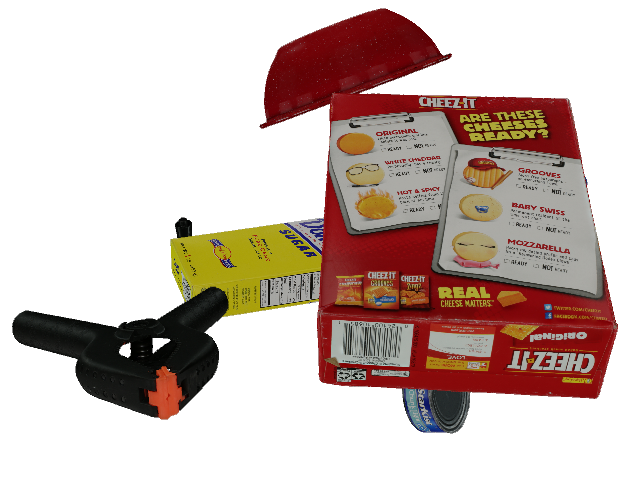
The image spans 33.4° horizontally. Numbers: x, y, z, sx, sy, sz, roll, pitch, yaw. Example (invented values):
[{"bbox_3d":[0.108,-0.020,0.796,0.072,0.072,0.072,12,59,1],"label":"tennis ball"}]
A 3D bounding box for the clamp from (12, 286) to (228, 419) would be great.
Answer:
[{"bbox_3d":[-0.117,0.072,0.747,0.164,0.036,0.210,-10,15,-24],"label":"clamp"}]

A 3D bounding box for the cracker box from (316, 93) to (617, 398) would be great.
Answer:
[{"bbox_3d":[0.084,-0.004,0.669,0.164,0.072,0.213,2,42,2],"label":"cracker box"}]

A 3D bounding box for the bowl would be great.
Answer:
[{"bbox_3d":[0.018,-0.141,0.842,0.162,0.055,0.162,-21,7,2],"label":"bowl"}]

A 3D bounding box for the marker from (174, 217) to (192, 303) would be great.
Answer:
[{"bbox_3d":[-0.149,0.028,1.202,0.020,0.121,0.020,-2,31,1],"label":"marker"}]

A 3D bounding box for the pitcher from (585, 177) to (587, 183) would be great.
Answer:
[{"bbox_3d":[0.245,0.024,1.355,0.149,0.243,0.145,5,24,1],"label":"pitcher"}]

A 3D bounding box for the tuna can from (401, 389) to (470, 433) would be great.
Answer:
[{"bbox_3d":[0.115,0.149,1.064,0.034,0.086,0.086,-7,-4,33],"label":"tuna can"}]

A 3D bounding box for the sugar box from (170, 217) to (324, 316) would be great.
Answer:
[{"bbox_3d":[-0.045,0.023,1.002,0.176,0.048,0.093,-11,33,-16],"label":"sugar box"}]
